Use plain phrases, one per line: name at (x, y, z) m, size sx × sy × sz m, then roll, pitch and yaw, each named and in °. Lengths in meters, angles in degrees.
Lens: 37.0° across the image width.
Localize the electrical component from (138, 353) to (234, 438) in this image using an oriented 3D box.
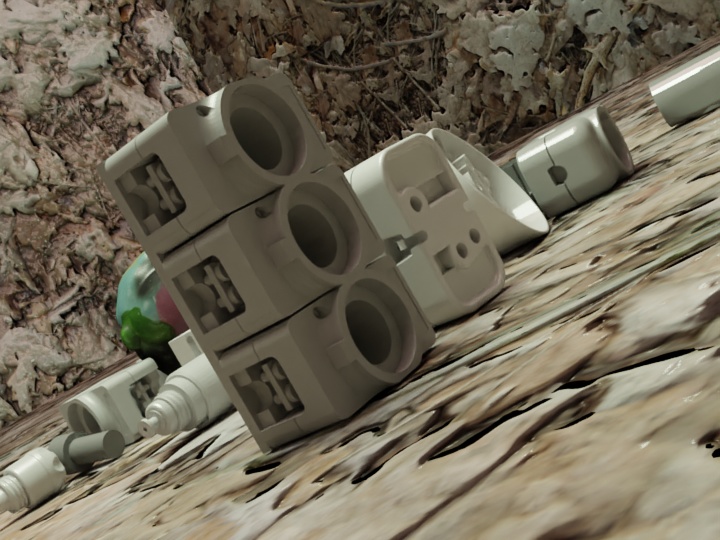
electrical component at (-0.108, 0.082, 0.678) m, size 0.040 × 0.040 × 0.078 m, roll -26°, pitch 5°, yaw 41°

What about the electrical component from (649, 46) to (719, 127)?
electrical component at (0.296, -0.162, 0.929) m, size 0.077 × 0.044 × 0.079 m, roll -27°, pitch 4°, yaw 25°

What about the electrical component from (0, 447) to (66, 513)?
electrical component at (-0.238, 0.152, 0.750) m, size 0.061 × 0.035 × 0.035 m, roll -35°, pitch 7°, yaw -40°

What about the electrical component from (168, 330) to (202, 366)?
electrical component at (-0.097, 0.061, 0.757) m, size 0.066 × 0.055 × 0.048 m, roll -26°, pitch 5°, yaw 40°

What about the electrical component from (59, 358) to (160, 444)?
electrical component at (-0.194, 0.112, 0.850) m, size 0.056 × 0.050 × 0.089 m, roll -32°, pitch 5°, yaw -41°

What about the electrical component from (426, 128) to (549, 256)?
electrical component at (0.071, -0.049, 0.713) m, size 0.064 × 0.099 × 0.099 m, roll -34°, pitch 2°, yaw 20°

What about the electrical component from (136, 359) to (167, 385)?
electrical component at (-0.145, 0.072, 0.944) m, size 0.108 × 0.060 × 0.108 m, roll -29°, pitch 4°, yaw 2°

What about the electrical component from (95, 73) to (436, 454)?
electrical component at (-0.037, -0.007, 0.496) m, size 0.062 × 0.150 × 0.089 m, roll -28°, pitch 4°, yaw 38°

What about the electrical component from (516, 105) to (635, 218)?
electrical component at (0.159, -0.081, 0.779) m, size 0.059 × 0.053 × 0.095 m, roll -27°, pitch 4°, yaw 26°

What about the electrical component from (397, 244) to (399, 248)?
electrical component at (0.027, -0.008, 0.763) m, size 0.078 × 0.058 × 0.057 m, roll -27°, pitch 2°, yaw 32°

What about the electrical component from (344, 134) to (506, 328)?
electrical component at (0.026, -0.016, 0.578) m, size 0.059 × 0.095 × 0.054 m, roll -26°, pitch 5°, yaw 44°
